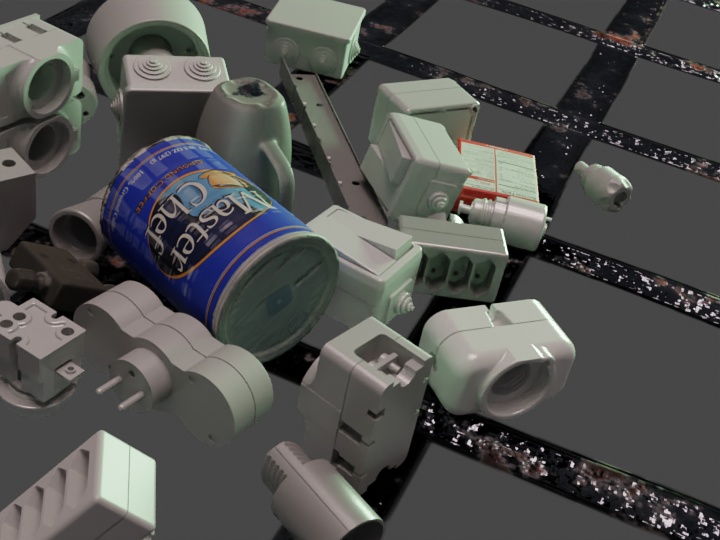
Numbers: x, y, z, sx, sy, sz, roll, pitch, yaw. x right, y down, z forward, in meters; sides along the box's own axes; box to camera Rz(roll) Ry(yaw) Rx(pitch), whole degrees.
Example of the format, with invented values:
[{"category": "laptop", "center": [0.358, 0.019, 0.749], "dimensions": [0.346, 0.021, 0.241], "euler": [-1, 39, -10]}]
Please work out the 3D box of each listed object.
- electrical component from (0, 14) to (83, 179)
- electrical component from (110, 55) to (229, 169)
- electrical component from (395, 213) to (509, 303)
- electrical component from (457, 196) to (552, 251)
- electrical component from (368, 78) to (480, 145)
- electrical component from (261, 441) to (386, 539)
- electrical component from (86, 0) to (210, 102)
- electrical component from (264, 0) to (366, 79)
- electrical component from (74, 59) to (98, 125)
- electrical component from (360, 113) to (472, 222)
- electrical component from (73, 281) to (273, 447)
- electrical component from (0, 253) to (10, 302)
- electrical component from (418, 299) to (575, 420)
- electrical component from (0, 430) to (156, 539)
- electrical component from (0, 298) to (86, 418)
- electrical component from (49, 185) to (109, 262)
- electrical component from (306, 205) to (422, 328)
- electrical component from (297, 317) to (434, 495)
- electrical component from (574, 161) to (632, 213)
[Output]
[{"category": "electrical component", "center": [-0.292, -0.111, 0.812], "dimensions": [0.060, 0.105, 0.186], "euler": [27, 38, 20]}, {"category": "electrical component", "center": [-0.155, -0.130, 0.888], "dimensions": [0.100, 0.099, 0.048], "euler": [-2, 51, -19]}, {"category": "electrical component", "center": [0.066, -0.019, 0.843], "dimensions": [0.083, 0.047, 0.075], "euler": [7, 36, -7]}, {"category": "electrical component", "center": [0.120, -0.042, 0.897], "dimensions": [0.078, 0.040, 0.040], "euler": [15, 35, 3]}, {"category": "electrical component", "center": [0.062, -0.138, 0.993], "dimensions": [0.096, 0.061, 0.061], "euler": [-11, 41, -29]}, {"category": "electrical component", "center": [-0.027, 0.131, 0.612], "dimensions": [0.043, 0.043, 0.081], "euler": [-18, 45, -35]}, {"category": "electrical component", "center": [-0.184, -0.187, 0.953], "dimensions": [0.108, 0.108, 0.060], "euler": [-4, 44, -21]}, {"category": "electrical component", "center": [-0.048, -0.244, 1.116], "dimensions": [0.100, 0.048, 0.099], "euler": [14, 36, 3]}, {"category": "electrical component", "center": [-0.254, -0.157, 0.939], "dimensions": [0.045, 0.045, 0.055], "euler": [-2, 38, -20]}, {"category": "electrical component", "center": [0.045, -0.080, 0.899], "dimensions": [0.061, 0.061, 0.096], "euler": [10, 33, -25]}, {"category": "electrical component", "center": [-0.129, 0.064, 0.665], "dimensions": [0.138, 0.052, 0.074], "euler": [30, 39, 23]}, {"category": "electrical component", "center": [-0.260, 0.007, 0.705], "dimensions": [0.055, 0.055, 0.047], "euler": [-3, 34, -20]}, {"category": "electrical component", "center": [0.095, 0.062, 0.734], "dimensions": [0.095, 0.053, 0.059], "euler": [-6, 39, -24]}, {"category": "electrical component", "center": [-0.132, 0.137, 0.554], "dimensions": [0.076, 0.083, 0.047], "euler": [39, 22, -32]}, {"category": "electrical component", "center": [-0.196, 0.056, 0.654], "dimensions": [0.066, 0.055, 0.048], "euler": [28, 38, 21]}, {"category": "electrical component", "center": [-0.194, -0.037, 0.797], "dimensions": [0.044, 0.044, 0.065], "euler": [20, 31, 11]}, {"category": "electrical component", "center": [0.000, 0.000, 0.785], "dimensions": [0.096, 0.061, 0.062], "euler": [27, 38, 20]}, {"category": "electrical component", "center": [0.000, 0.080, 0.650], "dimensions": [0.056, 0.089, 0.050], "euler": [33, 40, 27]}, {"category": "electrical component", "center": [0.219, -0.080, 0.984], "dimensions": [0.035, 0.035, 0.061], "euler": [-10, 39, -28]}]
